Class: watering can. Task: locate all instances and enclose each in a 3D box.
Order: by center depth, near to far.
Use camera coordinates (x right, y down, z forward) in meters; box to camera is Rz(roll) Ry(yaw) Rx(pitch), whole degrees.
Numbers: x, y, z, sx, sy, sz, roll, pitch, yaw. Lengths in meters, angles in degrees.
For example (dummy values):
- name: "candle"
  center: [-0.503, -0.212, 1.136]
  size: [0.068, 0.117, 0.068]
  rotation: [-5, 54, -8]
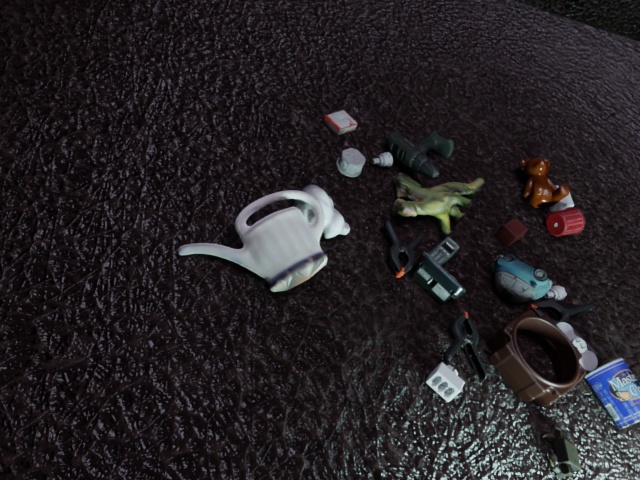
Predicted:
- name: "watering can"
  center: [-0.130, 0.021, 1.195]
  size: [0.350, 0.102, 0.226]
  rotation: [-28, 77, -15]

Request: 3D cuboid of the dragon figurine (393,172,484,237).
- name: "dragon figurine"
  center: [0.343, -0.150, 1.557]
  size: [0.244, 0.119, 0.417]
  rotation: [30, 37, 13]

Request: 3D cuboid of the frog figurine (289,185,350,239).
- name: "frog figurine"
  center: [0.004, -0.066, 1.320]
  size: [0.160, 0.120, 0.139]
  rotation: [24, 26, 12]
